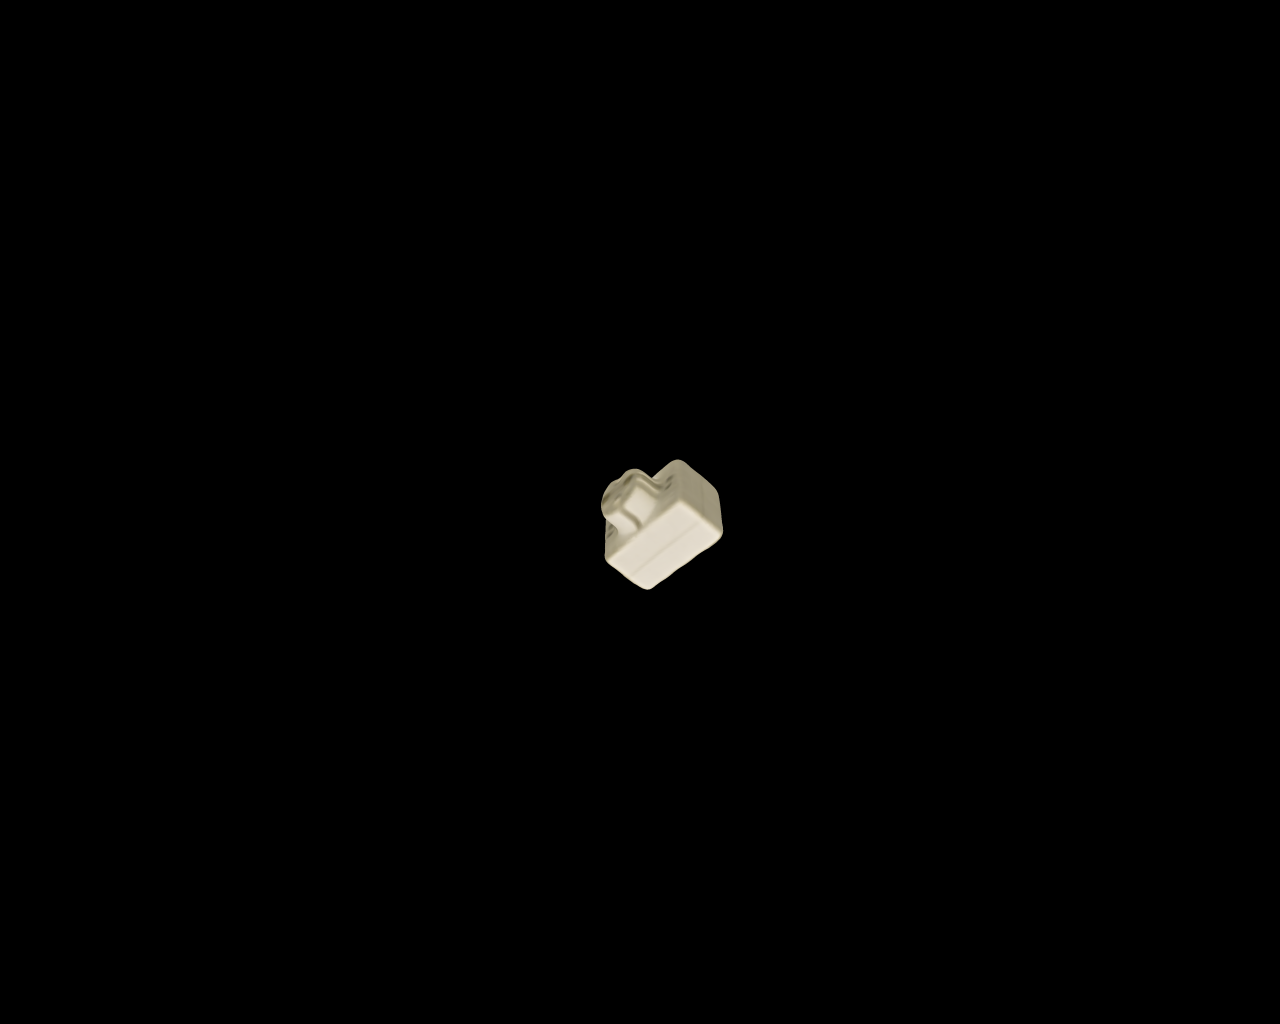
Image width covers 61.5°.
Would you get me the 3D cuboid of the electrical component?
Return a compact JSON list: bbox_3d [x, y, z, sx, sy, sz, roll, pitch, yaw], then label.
[{"bbox_3d":[0.001,-0.003,0.650,0.076,0.047,0.065,39,-62,-25],"label":"electrical component"}]
